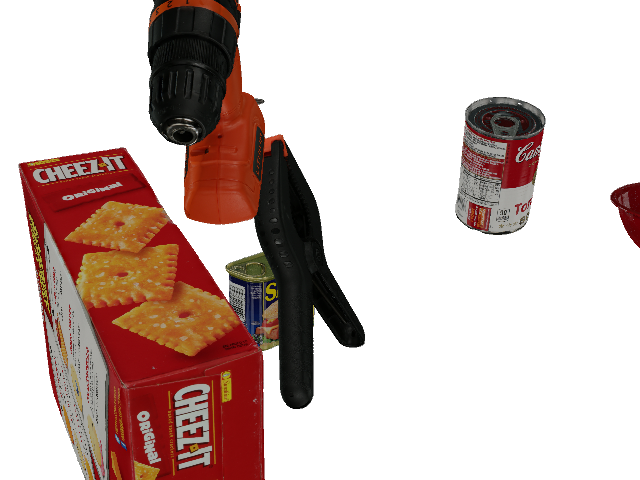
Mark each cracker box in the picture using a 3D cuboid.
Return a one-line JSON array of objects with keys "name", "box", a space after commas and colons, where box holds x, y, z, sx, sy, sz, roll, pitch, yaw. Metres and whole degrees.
[{"name": "cracker box", "box": [-0.097, 0.069, 0.566, 0.072, 0.164, 0.214, -12, 34, -21]}]

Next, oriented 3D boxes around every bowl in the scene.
[{"name": "bowl", "box": [0.361, -0.013, 1.032, 0.162, 0.055, 0.162, 0, 18, 0]}]

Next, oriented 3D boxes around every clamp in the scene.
[{"name": "clamp", "box": [-0.014, 0.018, 0.876, 0.036, 0.210, 0.164, -12, 2, 20]}]

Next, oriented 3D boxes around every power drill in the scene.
[{"name": "power drill", "box": [-0.071, -0.093, 0.684, 0.057, 0.184, 0.188, 2, -35, 2]}]

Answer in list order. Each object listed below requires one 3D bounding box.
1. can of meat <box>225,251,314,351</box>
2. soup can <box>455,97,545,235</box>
[{"name": "can of meat", "box": [-0.050, 0.061, 1.124, 0.058, 0.084, 0.101, 18, 25, 40]}, {"name": "soup can", "box": [0.155, -0.064, 0.931, 0.068, 0.102, 0.068, 1, 36, -1]}]
